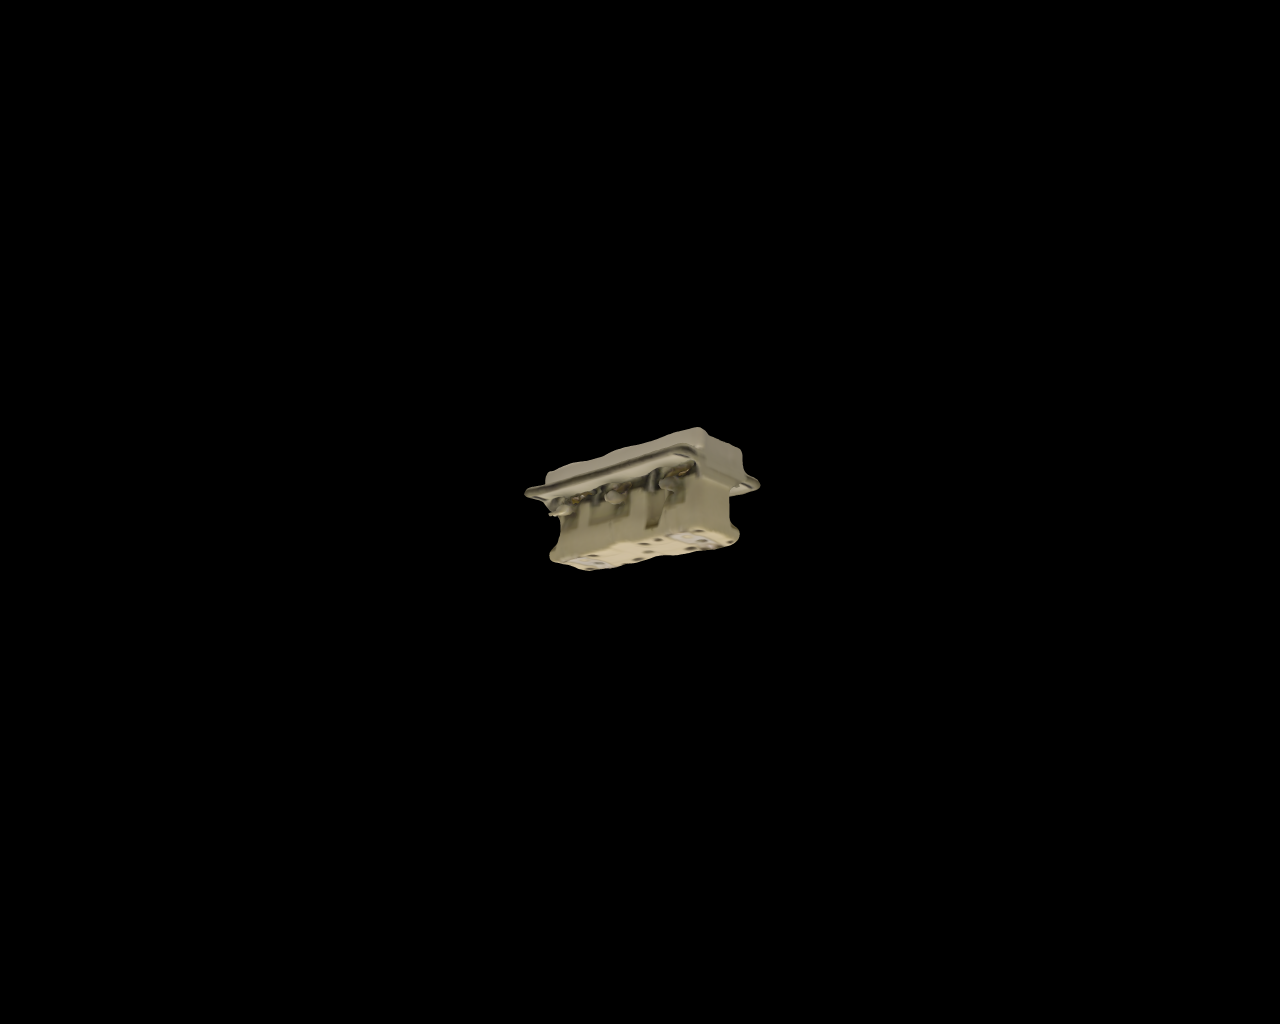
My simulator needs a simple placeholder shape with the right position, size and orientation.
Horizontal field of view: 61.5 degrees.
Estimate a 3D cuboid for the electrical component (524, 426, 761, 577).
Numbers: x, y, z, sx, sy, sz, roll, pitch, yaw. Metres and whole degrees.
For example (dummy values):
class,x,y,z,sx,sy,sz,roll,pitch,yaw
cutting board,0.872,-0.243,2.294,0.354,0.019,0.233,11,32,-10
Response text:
class,x,y,z,sx,sy,sz,roll,pitch,yaw
electrical component,0.001,-0.003,0.650,0.121,0.063,0.078,-13,-22,36
